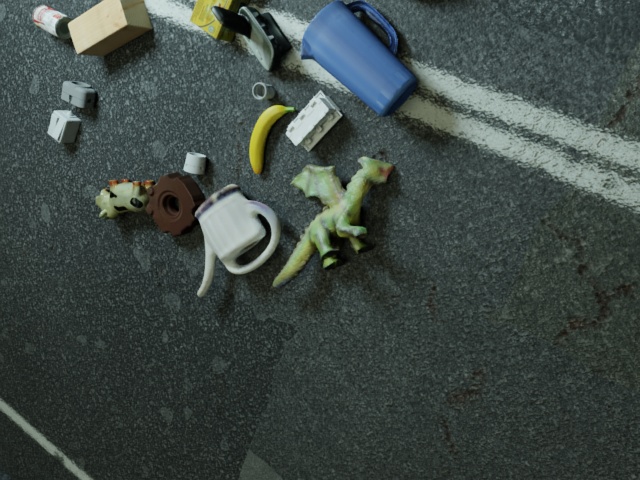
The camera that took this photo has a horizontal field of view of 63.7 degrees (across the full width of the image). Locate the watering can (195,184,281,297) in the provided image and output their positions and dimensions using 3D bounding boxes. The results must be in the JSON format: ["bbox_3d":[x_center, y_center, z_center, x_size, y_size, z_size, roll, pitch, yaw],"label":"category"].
[{"bbox_3d":[-0.252,-0.003,1.343,0.343,0.105,0.225,-34,84,27],"label":"watering can"}]

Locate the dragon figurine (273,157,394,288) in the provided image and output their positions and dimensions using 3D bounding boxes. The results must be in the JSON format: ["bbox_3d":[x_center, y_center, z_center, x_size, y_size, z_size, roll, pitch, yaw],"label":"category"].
[{"bbox_3d":[0.004,-0.062,1.226,0.406,0.122,0.246,-27,70,27],"label":"dragon figurine"}]
